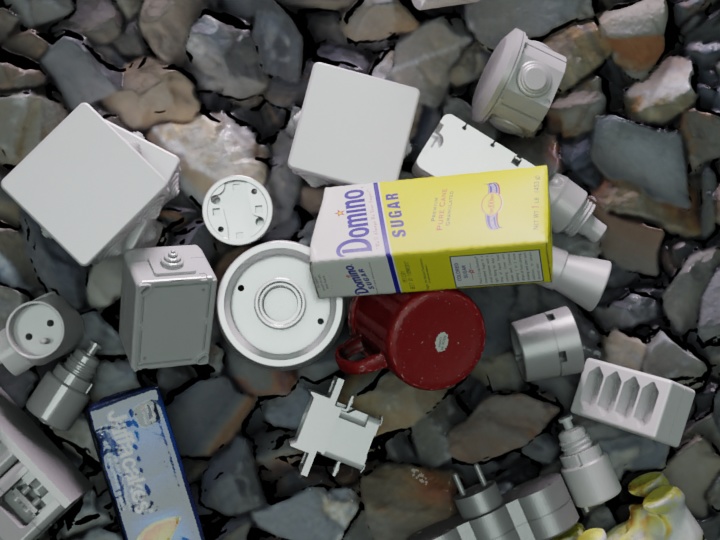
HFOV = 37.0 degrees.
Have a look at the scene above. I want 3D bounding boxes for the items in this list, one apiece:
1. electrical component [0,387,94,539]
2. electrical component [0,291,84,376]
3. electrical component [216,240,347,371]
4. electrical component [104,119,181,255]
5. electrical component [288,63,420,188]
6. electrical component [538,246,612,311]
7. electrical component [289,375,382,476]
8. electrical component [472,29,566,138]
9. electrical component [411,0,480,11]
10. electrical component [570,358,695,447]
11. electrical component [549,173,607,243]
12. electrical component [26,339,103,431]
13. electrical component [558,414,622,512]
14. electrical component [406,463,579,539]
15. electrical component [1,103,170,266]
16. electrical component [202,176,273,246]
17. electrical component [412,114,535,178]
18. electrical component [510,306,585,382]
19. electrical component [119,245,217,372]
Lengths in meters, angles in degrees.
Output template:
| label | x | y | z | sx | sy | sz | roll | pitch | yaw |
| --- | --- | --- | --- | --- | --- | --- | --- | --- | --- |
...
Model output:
| label | x | y | z | sx | sy | sz | roll | pitch | yaw |
| --- | --- | --- | --- | --- | --- | --- | --- | --- | --- |
| electrical component | -0.286 | 0.139 | 0.824 | 0.062 | 0.089 | 0.150 | -43 | 90 | -5 |
| electrical component | -0.260 | 0.056 | 0.837 | 0.079 | 0.077 | 0.044 | -33 | 89 | -4 |
| electrical component | -0.063 | 0.027 | 0.858 | 0.108 | 0.060 | 0.108 | 0 | 87 | -3 |
| electrical component | -0.200 | -0.067 | 0.861 | 0.100 | 0.048 | 0.099 | 27 | 86 | -1 |
| electrical component | -0.006 | -0.111 | 0.875 | 0.100 | 0.048 | 0.099 | 15 | 86 | -2 |
| electrical component | 0.168 | 0.002 | 0.883 | 0.065 | 0.044 | 0.044 | 22 | 86 | 3 |
| electrical component | -0.019 | 0.129 | 0.865 | 0.064 | 0.042 | 0.081 | 21 | 86 | -6 |
| electrical component | 0.127 | -0.149 | 0.870 | 0.051 | 0.080 | 0.080 | 24 | 86 | -7 |
| electrical component | 0.076 | -0.264 | 0.862 | 0.060 | 0.108 | 0.108 | -4 | 87 | -9 |
| electrical component | 0.230 | 0.110 | 0.869 | 0.076 | 0.083 | 0.047 | 22 | 85 | -40 |
| electrical component | 0.173 | -0.047 | 0.885 | 0.062 | 0.043 | 0.043 | 36 | 85 | -2 |
| electrical component | -0.231 | 0.091 | 0.854 | 0.040 | 0.040 | 0.078 | 33 | 86 | -1 |
| electrical component | 0.182 | 0.156 | 0.875 | 0.040 | 0.040 | 0.078 | -23 | 88 | -4 |
| electrical component | 0.099 | 0.192 | 0.862 | 0.138 | 0.052 | 0.073 | -23 | 88 | -5 |
| electrical component | -0.203 | -0.062 | 0.810 | 0.100 | 0.048 | 0.099 | 44 | 85 | 0 |
| electrical component | -0.097 | -0.046 | 0.867 | 0.055 | 0.047 | 0.055 | 0 | 87 | -3 |
| electrical component | 0.092 | -0.079 | 0.875 | 0.089 | 0.055 | 0.050 | 32 | 86 | -1 |
| electrical component | 0.151 | 0.061 | 0.872 | 0.047 | 0.055 | 0.055 | -13 | 88 | -1 |
| electrical component | -0.150 | 0.021 | 0.832 | 0.062 | 0.061 | 0.096 | -4 | 123 | -24 |
